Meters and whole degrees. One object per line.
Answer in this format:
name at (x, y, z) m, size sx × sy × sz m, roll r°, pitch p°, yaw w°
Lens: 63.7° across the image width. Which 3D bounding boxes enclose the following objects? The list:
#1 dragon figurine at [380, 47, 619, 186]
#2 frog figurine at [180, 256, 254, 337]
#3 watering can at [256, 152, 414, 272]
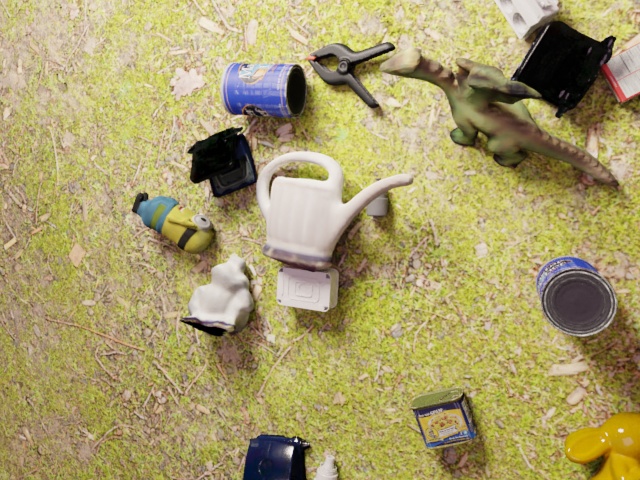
dragon figurine at (0.283, -0.197, 0.796) m, size 0.413 × 0.243 × 0.121 m, roll 29°, pitch 99°, yaw 18°
frog figurine at (-0.201, 0.116, 1.077) m, size 0.137 × 0.120 × 0.163 m, roll -2°, pitch 57°, yaw 28°
watering can at (0.003, -0.048, 0.958) m, size 0.349 × 0.104 × 0.223 m, roll 13°, pitch 97°, yaw 37°
